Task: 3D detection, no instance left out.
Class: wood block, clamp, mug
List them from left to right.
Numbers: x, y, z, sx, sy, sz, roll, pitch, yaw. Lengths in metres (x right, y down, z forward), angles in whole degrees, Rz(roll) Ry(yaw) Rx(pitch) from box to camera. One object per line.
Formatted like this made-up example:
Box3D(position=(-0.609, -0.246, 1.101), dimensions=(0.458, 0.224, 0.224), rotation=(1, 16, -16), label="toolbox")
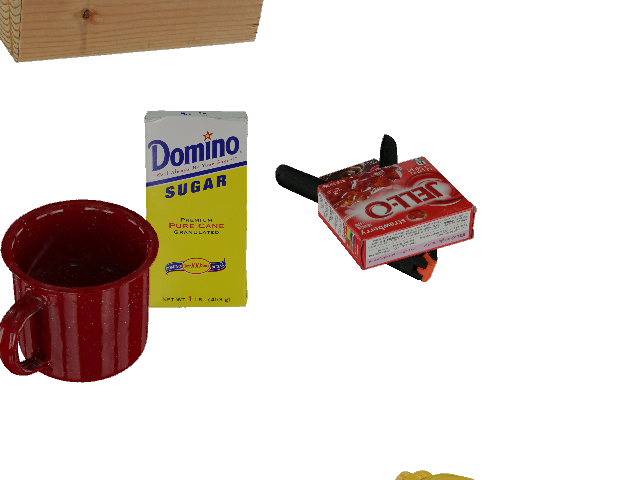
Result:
Box3D(position=(-0.153, 0.040, 0.656), dimensions=(0.093, 0.081, 0.117), rotation=(21, 38, 17), label="mug")
Box3D(position=(-0.153, -0.209, 0.850), dimensions=(0.205, 0.091, 0.090), rotation=(-12, 44, -32), label="wood block")
Box3D(position=(0.055, -0.034, 1.203), dimensions=(0.164, 0.210, 0.036), rotation=(-13, -38, -24), label="clamp")

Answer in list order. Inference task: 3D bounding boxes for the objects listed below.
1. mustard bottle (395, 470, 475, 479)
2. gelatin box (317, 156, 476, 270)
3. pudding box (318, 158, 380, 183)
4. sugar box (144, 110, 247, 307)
Box3D(position=(0.126, 0.248, 0.904), dimensions=(0.096, 0.058, 0.192), rotation=(-18, 27, -28), label="mustard bottle")
Box3D(position=(0.052, -0.021, 0.742), dimensions=(0.089, 0.030, 0.073), rotation=(-16, 39, -18), label="gelatin box")
Box3D(position=(0.068, -0.080, 1.610), dimensions=(0.113, 0.039, 0.090), rotation=(-23, 35, -30), label="pudding box")
Box3D(position=(-0.112, -0.028, 0.971), dimensions=(0.093, 0.176, 0.048), rotation=(-1, 15, -5), label="sugar box")
